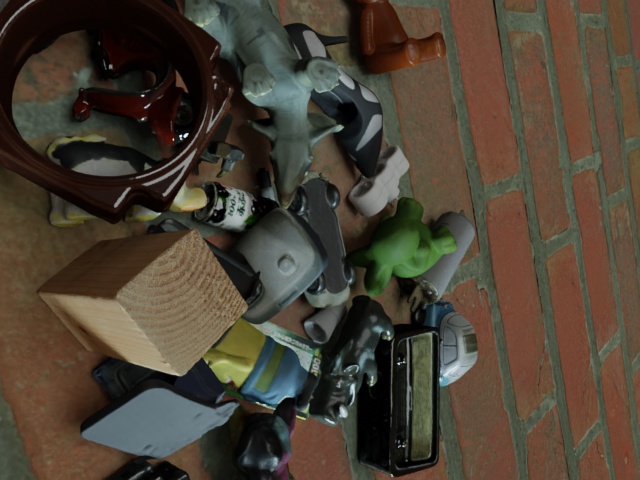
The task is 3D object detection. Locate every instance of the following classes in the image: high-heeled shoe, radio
[{"bbox_3d":[0.008,-0.197,0.800,0.145,0.086,0.248,-23,105,-30],"label":"high-heeled shoe"},{"bbox_3d":[0.131,0.256,0.879,0.131,0.073,0.229,5,83,-43],"label":"radio"}]

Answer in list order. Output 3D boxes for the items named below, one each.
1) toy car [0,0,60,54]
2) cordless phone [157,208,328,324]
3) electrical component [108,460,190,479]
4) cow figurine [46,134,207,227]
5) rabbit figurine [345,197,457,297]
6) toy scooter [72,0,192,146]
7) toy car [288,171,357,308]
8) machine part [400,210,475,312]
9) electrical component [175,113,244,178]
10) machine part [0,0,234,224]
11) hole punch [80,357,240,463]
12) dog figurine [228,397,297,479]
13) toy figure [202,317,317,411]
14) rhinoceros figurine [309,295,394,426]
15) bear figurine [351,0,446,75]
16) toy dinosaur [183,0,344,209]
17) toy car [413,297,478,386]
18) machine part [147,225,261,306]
[{"bbox_3d":[-0.267,-0.282,0.560,0.089,0.053,0.202,49,61,-32],"label":"toy car"},{"bbox_3d":[-0.097,0.007,0.648,0.184,0.146,0.089,35,28,-26],"label":"cordless phone"},{"bbox_3d":[-0.190,0.314,0.590,0.115,0.058,0.134,-28,106,-43],"label":"electrical component"},{"bbox_3d":[-0.208,-0.067,0.593,0.167,0.068,0.098,-7,88,-42],"label":"cow figurine"},{"bbox_3d":[0.114,0.004,0.835,0.121,0.159,0.170,55,12,16],"label":"rabbit figurine"},{"bbox_3d":[-0.209,-0.187,0.592,0.135,0.075,0.184,-13,83,-16],"label":"toy scooter"},{"bbox_3d":[-0.002,-0.002,0.781,0.073,0.056,0.201,-11,88,-36],"label":"toy car"},{"bbox_3d":[0.214,0.030,0.970,0.243,0.079,0.079,-52,120,-31],"label":"machine part"},{"bbox_3d":[-0.134,-0.117,0.646,0.045,0.102,0.078,25,79,-46],"label":"electrical component"},{"bbox_3d":[-0.199,-0.133,0.501,0.201,0.087,0.201,31,76,-15],"label":"machine part"},{"bbox_3d":[-0.173,0.163,0.570,0.115,0.142,0.092,46,14,-39],"label":"hole punch"},{"bbox_3d":[-0.067,0.314,0.671,0.191,0.109,0.219,82,4,-61],"label":"dog figurine"},{"bbox_3d":[-0.089,0.142,0.653,0.180,0.082,0.089,26,45,-9],"label":"toy figure"},{"bbox_3d":[0.045,0.174,0.774,0.190,0.073,0.112,-63,159,-20],"label":"rhinoceros figurine"},{"bbox_3d":[0.112,-0.375,0.871,0.120,0.132,0.195,-26,111,-43],"label":"bear figurine"},{"bbox_3d":[-0.089,-0.245,0.674,0.131,0.192,0.404,-30,94,-8],"label":"toy dinosaur"},{"bbox_3d":[0.230,0.186,0.958,0.109,0.103,0.161,4,86,-44],"label":"toy car"},{"bbox_3d":[-0.139,0.039,0.616,0.139,0.039,0.084,23,110,-5],"label":"machine part"}]
